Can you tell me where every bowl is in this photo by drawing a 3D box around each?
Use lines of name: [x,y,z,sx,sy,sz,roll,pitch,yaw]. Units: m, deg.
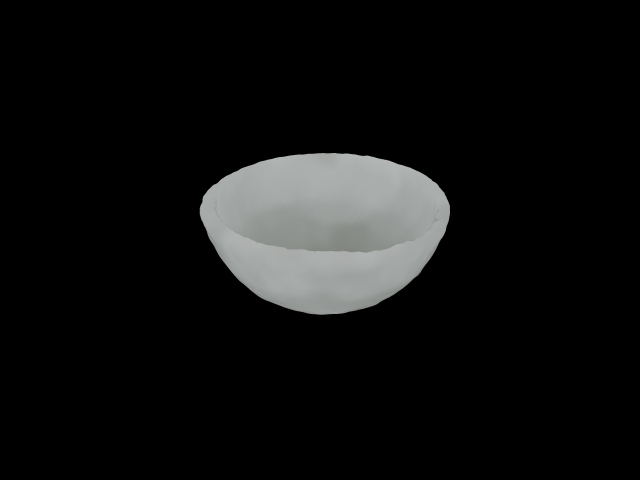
bowl: [0.004,0.001,0.400,0.167,0.075,0.167,0,29,0]
